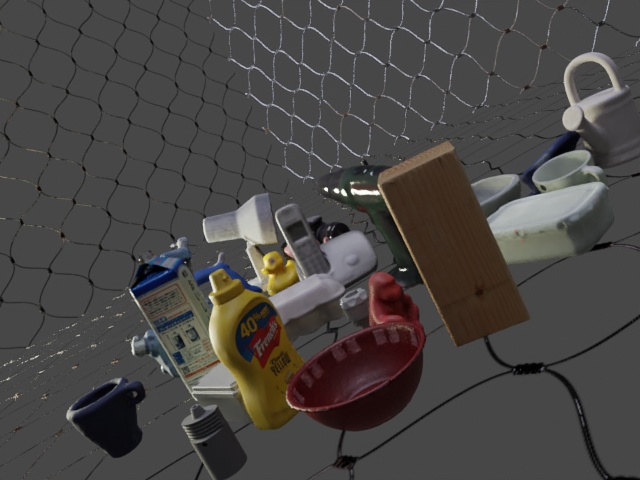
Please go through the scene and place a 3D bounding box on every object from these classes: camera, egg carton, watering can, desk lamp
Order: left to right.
[{"bbox_3d":[-0.168,0.018,1.347,0.203,0.214,0.118,-27,11,0],"label":"desk lamp"},{"bbox_3d":[-0.028,0.112,0.939,0.150,0.069,0.107,-28,11,-6],"label":"egg carton"},{"bbox_3d":[-0.004,-0.003,1.358,0.143,0.101,0.136,-35,13,-37],"label":"camera"},{"bbox_3d":[0.484,-0.226,0.986,0.100,0.194,0.173,-19,13,36],"label":"watering can"}]

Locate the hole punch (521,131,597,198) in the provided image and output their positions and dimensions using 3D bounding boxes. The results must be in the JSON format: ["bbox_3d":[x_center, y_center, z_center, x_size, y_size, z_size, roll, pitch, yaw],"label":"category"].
[{"bbox_3d":[0.409,-0.134,1.005,0.109,0.091,0.100,-32,12,-28],"label":"hole punch"}]

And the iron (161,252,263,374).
[{"bbox_3d":[-0.245,0.137,1.155,0.118,0.141,0.259,-16,15,46],"label":"iron"}]

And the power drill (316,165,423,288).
[{"bbox_3d":[0.100,-0.028,0.924,0.076,0.208,0.229,-34,13,-32],"label":"power drill"}]

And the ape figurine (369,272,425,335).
[{"bbox_3d":[0.090,0.084,0.725,0.076,0.092,0.078,-16,15,45],"label":"ape figurine"}]

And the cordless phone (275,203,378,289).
[{"bbox_3d":[0.010,0.004,1.056,0.147,0.185,0.094,-28,11,-5],"label":"cordless phone"}]

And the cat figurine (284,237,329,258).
[{"bbox_3d":[-0.012,0.026,1.190,0.067,0.118,0.127,-35,13,-36],"label":"cat figurine"}]

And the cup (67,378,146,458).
[{"bbox_3d":[-0.282,0.253,0.810,0.117,0.095,0.092,-24,11,14],"label":"cup"}]

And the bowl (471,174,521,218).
[{"bbox_3d":[0.265,-0.043,0.960,0.167,0.075,0.167,-26,10,5],"label":"bowl"}]

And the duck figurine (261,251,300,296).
[{"bbox_3d":[-0.091,0.065,1.283,0.077,0.086,0.105,-18,14,39],"label":"duck figurine"}]

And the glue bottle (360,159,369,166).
[{"bbox_3d":[0.135,-0.108,1.329,0.037,0.173,0.078,-34,13,-33],"label":"glue bottle"}]

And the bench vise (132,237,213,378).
[{"bbox_3d":[-0.242,0.119,1.015,0.208,0.220,0.121,-35,13,-37],"label":"bench vise"}]
